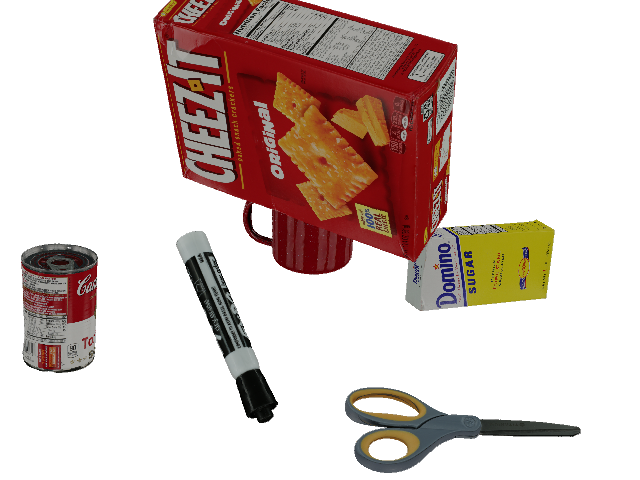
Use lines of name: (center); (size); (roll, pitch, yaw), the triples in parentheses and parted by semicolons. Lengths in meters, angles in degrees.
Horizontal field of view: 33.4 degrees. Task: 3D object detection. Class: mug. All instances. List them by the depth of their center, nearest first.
mug: (-0.020, -0.019, 1.067); (0.117, 0.081, 0.093); (2, 26, 0)

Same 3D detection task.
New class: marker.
marker: (-0.054, 0.049, 0.616); (0.020, 0.121, 0.020); (-22, -23, -10)

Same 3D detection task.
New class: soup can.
soup can: (-0.240, 0.062, 0.981); (0.068, 0.102, 0.068); (5, 19, -2)

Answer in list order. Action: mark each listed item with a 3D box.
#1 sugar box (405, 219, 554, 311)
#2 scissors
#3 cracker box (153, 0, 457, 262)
sugar box: (0.192, 0.029, 1.280); (0.176, 0.093, 0.048); (-6, 20, -23)
scissors: (0.115, 0.170, 0.901); (0.202, 0.016, 0.096); (12, 40, 10)
cracker box: (-0.011, -0.090, 0.797); (0.214, 0.164, 0.072); (20, 51, 20)
